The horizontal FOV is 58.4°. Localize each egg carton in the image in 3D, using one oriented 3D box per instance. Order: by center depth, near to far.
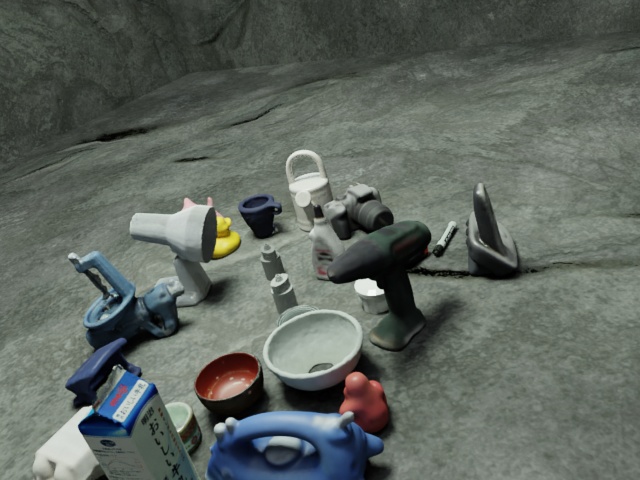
[{"bbox_3d":[-0.357,0.321,0.878,0.107,0.069,0.150,4,33,29],"label":"egg carton"}]

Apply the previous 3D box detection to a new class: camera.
[{"bbox_3d":[0.096,-0.065,1.326,0.143,0.101,0.136,-24,30,-17],"label":"camera"}]

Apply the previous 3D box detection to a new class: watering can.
[{"bbox_3d":[-0.022,-0.123,1.384,0.101,0.194,0.172,-18,29,-7],"label":"watering can"}]

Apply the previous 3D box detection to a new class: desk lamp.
[{"bbox_3d":[-0.301,0.031,1.217,0.203,0.214,0.118,-8,29,12],"label":"desk lamp"}]

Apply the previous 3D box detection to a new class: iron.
[{"bbox_3d":[-0.054,0.275,0.748,0.257,0.142,0.119,-5,30,16],"label":"iron"}]

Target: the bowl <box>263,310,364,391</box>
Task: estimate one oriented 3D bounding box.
[{"bbox_3d":[-0.004,0.193,0.941,0.167,0.075,0.167,-11,29,6],"label":"bowl"}]

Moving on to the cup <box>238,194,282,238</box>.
[{"bbox_3d":[-0.136,-0.055,1.420,0.117,0.095,0.092,3,33,29],"label":"cup"}]

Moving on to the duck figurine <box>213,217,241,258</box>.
[{"bbox_3d":[-0.247,-0.013,1.404,0.077,0.086,0.105,6,35,33],"label":"duck figurine"}]

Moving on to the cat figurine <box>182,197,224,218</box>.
[{"bbox_3d":[-0.313,-0.062,1.488,0.067,0.118,0.128,5,34,31],"label":"cat figurine"}]

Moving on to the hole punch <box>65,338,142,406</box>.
[{"bbox_3d":[-0.398,0.234,1.028,0.100,0.091,0.109,0,32,24],"label":"hole punch"}]

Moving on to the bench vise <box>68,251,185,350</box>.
[{"bbox_3d":[-0.385,0.098,1.130,0.208,0.220,0.121,-25,31,-19],"label":"bench vise"}]

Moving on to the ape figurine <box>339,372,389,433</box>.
[{"bbox_3d":[0.061,0.229,0.830,0.078,0.092,0.076,-23,30,-15],"label":"ape figurine"}]

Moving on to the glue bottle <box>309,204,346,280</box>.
[{"bbox_3d":[0.011,0.004,1.166,0.078,0.173,0.037,0,32,25],"label":"glue bottle"}]

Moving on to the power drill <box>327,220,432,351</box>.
[{"bbox_3d":[0.111,0.075,0.958,0.075,0.209,0.230,14,39,41],"label":"power drill"}]

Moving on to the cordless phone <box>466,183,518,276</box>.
[{"bbox_3d":[0.319,-0.037,1.088,0.094,0.185,0.147,-7,30,14],"label":"cordless phone"}]
